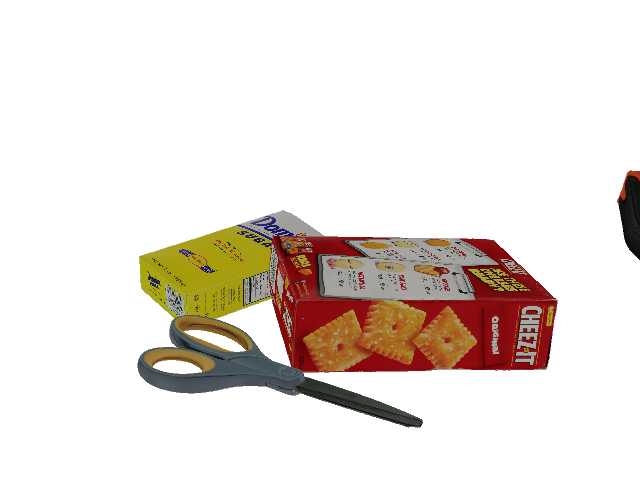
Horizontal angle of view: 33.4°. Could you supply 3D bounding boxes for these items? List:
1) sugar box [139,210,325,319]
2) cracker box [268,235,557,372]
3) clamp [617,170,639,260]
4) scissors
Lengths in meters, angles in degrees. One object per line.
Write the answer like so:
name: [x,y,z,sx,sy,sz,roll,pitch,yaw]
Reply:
sugar box: [-0.081,0.025,1.062,0.175,0.048,0.093,-22,37,-31]
cracker box: [0.070,0.053,0.915,0.213,0.072,0.164,1,18,-10]
clamp: [0.267,0.013,0.703,0.120,0.039,0.171,-5,45,-24]
scissors: [-0.040,0.097,0.712,0.202,0.016,0.096,23,31,36]
